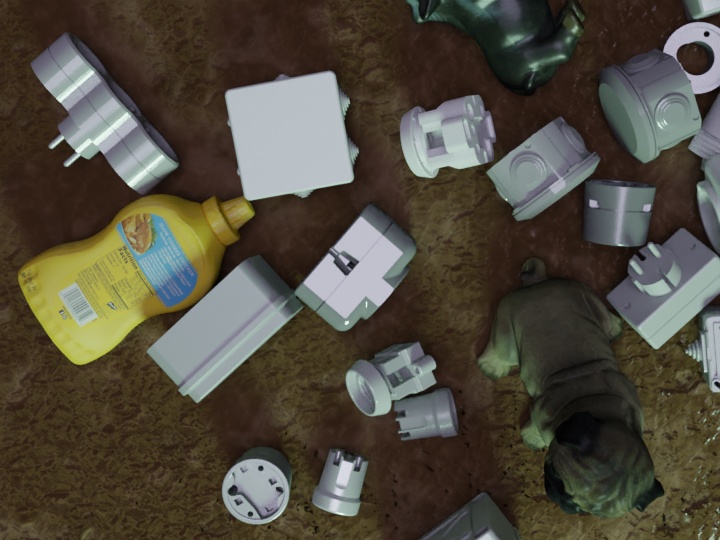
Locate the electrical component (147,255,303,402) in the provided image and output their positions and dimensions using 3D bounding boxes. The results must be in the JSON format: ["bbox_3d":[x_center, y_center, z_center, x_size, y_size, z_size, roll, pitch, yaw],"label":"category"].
[{"bbox_3d":[-0.106,0.047,0.868,0.113,0.078,0.057,-42,90,6],"label":"electrical component"}]

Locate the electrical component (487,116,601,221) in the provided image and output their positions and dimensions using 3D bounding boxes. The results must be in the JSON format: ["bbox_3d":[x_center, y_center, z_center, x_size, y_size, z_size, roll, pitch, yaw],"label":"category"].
[{"bbox_3d":[0.143,-0.079,0.842,0.080,0.080,0.051,-37,88,6],"label":"electrical component"}]

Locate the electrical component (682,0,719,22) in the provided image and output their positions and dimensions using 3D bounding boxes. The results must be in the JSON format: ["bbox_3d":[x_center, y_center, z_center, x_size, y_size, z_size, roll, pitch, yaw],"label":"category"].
[{"bbox_3d":[0.282,-0.241,0.832,0.066,0.047,0.076,-16,95,4],"label":"electrical component"}]

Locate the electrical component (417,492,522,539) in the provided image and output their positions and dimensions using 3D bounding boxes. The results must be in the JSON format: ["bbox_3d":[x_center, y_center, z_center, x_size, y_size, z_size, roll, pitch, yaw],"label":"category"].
[{"bbox_3d":[0.077,0.243,0.867,0.109,0.108,0.056,-38,91,6],"label":"electrical component"}]

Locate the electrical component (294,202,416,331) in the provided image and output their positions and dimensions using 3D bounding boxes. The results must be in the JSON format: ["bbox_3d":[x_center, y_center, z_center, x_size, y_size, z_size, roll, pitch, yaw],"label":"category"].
[{"bbox_3d":[0.000,0.000,0.870,0.059,0.053,0.095,41,97,-2],"label":"electrical component"}]

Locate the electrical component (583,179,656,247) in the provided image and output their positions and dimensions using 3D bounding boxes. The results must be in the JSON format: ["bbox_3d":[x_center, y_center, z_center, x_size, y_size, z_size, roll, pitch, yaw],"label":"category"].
[{"bbox_3d":[0.205,-0.046,0.855,0.055,0.055,0.047,4,100,2],"label":"electrical component"}]

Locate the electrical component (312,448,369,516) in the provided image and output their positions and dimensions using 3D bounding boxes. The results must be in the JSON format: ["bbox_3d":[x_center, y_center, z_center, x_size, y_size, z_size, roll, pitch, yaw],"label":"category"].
[{"bbox_3d":[-0.015,0.177,0.899,0.040,0.040,0.046,16,91,1],"label":"electrical component"}]

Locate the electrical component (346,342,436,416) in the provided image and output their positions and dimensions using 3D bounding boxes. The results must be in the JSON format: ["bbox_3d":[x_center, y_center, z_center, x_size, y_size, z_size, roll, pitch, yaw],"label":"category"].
[{"bbox_3d":[0.022,0.088,0.872,0.055,0.066,0.048,-26,95,-28],"label":"electrical component"}]

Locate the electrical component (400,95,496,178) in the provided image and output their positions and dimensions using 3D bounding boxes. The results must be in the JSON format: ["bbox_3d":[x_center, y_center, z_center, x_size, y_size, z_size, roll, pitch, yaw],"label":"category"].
[{"bbox_3d":[0.068,-0.105,0.847,0.057,0.078,0.058,-11,96,25],"label":"electrical component"}]

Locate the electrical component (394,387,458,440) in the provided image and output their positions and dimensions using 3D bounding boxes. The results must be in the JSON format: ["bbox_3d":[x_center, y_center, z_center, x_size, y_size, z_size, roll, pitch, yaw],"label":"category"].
[{"bbox_3d":[0.055,0.120,0.889,0.046,0.040,0.040,-11,96,10],"label":"electrical component"}]

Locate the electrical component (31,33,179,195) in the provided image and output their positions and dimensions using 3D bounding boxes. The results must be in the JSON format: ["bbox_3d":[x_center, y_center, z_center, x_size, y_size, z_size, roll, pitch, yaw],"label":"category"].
[{"bbox_3d":[-0.218,-0.115,0.868,0.074,0.052,0.138,-39,93,6],"label":"electrical component"}]

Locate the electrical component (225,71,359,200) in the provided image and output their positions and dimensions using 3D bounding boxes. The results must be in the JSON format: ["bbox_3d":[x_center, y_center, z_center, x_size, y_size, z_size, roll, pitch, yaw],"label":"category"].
[{"bbox_3d":[-0.054,-0.107,0.863,0.100,0.048,0.099,-10,96,4],"label":"electrical component"}]

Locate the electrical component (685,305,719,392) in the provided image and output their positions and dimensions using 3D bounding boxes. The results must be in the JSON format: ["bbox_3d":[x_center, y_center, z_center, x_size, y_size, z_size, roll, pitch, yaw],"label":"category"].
[{"bbox_3d":[0.310,0.060,0.862,0.096,0.061,0.061,-5,96,11],"label":"electrical component"}]

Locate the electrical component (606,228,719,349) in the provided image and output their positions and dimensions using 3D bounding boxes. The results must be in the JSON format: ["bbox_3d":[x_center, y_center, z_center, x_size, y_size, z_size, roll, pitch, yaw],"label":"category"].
[{"bbox_3d":[0.236,0.005,0.845,0.083,0.047,0.076,-43,130,6],"label":"electrical component"}]

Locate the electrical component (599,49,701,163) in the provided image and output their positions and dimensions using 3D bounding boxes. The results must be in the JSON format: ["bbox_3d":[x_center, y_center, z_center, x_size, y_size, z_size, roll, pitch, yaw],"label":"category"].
[{"bbox_3d":[0.222,-0.128,0.832,0.051,0.080,0.080,-26,95,0],"label":"electrical component"}]

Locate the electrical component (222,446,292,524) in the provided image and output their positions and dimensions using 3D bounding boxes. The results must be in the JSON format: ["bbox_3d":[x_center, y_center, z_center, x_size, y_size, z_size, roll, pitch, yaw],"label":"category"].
[{"bbox_3d":[-0.084,0.177,0.897,0.055,0.047,0.055,0,97,3],"label":"electrical component"}]

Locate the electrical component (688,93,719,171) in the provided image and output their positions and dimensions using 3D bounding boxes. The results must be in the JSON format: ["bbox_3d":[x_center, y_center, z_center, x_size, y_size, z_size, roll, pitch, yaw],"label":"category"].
[{"bbox_3d":[0.293,-0.113,0.846,0.043,0.043,0.081,25,114,0],"label":"electrical component"}]

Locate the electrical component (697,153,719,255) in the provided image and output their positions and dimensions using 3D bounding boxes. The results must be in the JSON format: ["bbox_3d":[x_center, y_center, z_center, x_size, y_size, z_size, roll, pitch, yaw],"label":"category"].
[{"bbox_3d":[0.301,-0.047,0.834,0.059,0.053,0.095,-17,129,5],"label":"electrical component"}]
